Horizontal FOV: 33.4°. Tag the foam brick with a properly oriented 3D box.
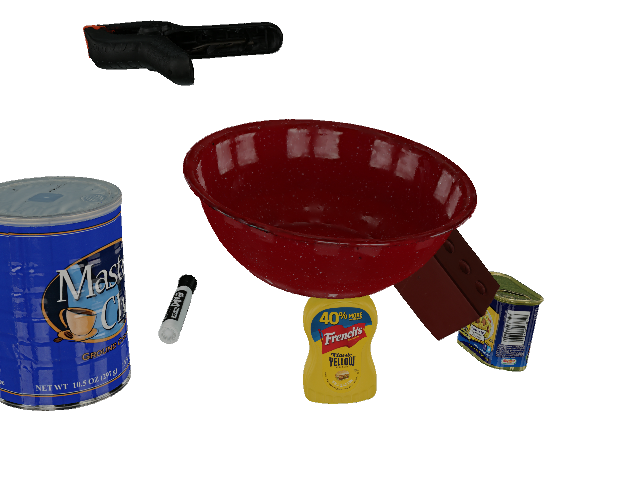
[{"bbox_3d":[0.100,0.032,0.879,0.051,0.078,0.052,-34,8,36],"label":"foam brick"}]

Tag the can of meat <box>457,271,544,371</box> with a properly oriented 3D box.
[{"bbox_3d":[0.197,0.089,1.184,0.057,0.084,0.102,4,15,-20],"label":"can of meat"}]

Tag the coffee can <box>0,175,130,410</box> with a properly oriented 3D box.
[{"bbox_3d":[-0.189,0.035,0.757,0.103,0.140,0.103,0,18,0],"label":"coffee can"}]

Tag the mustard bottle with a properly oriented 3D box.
[{"bbox_3d":[0.026,0.115,1.382,0.096,0.192,0.058,-1,19,-4],"label":"mustard bottle"}]

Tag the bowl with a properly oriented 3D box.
[{"bbox_3d":[0.003,-0.013,0.595,0.162,0.055,0.162,6,27,-3],"label":"bowl"}]

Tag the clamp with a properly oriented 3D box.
[{"bbox_3d":[-0.117,-0.157,0.856,0.172,0.039,0.120,20,28,41],"label":"clamp"}]

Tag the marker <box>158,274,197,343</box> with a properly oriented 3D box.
[{"bbox_3d":[-0.135,0.063,1.022,0.020,0.020,0.121,0,22,3],"label":"marker"}]
